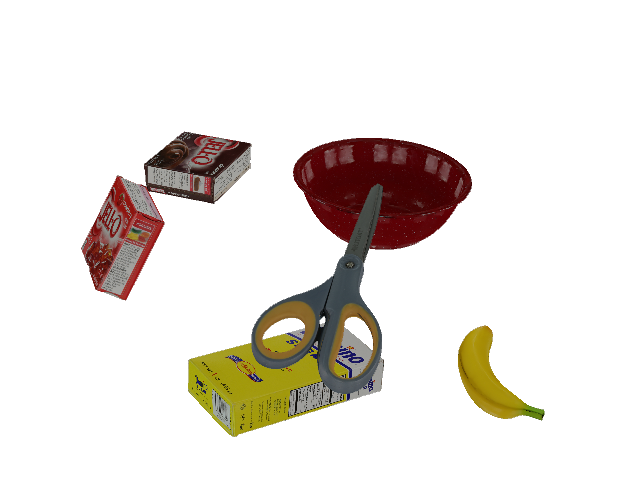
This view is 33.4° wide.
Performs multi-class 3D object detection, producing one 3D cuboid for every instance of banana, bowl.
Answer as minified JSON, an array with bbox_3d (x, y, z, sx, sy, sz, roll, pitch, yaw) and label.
[{"bbox_3d":[0.196,0.157,1.258,0.069,0.037,0.198,9,25,-16],"label":"banana"},{"bbox_3d":[0.055,-0.037,0.972,0.162,0.055,0.162,2,29,-1],"label":"bowl"}]

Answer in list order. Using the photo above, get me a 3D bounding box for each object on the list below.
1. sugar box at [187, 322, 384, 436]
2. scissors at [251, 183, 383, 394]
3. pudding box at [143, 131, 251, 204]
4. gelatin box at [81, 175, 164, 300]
[{"bbox_3d":[-0.034,0.134,1.067,0.175,0.048,0.093,-15,32,-30],"label":"sugar box"},{"bbox_3d":[0.001,0.026,0.752,0.096,0.016,0.201,-1,43,0],"label":"scissors"},{"bbox_3d":[-0.143,-0.087,1.255,0.090,0.039,0.113,10,31,16],"label":"pudding box"},{"bbox_3d":[-0.163,-0.004,0.872,0.030,0.073,0.089,23,14,-28],"label":"gelatin box"}]
